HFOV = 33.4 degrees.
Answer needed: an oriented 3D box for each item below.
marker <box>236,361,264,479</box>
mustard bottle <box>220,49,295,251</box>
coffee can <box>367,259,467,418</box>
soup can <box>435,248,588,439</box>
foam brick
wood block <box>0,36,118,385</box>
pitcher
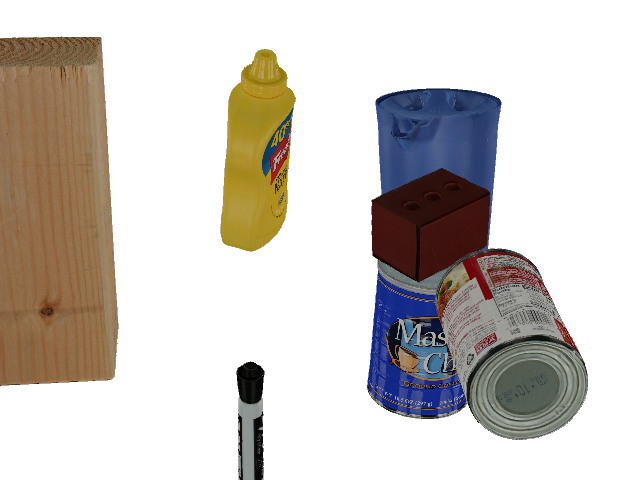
[{"bbox_3d":[-0.049,0.134,0.750,0.020,0.121,0.020,2,35,-1],"label":"marker"},{"bbox_3d":[-0.057,-0.089,0.987,0.058,0.192,0.096,17,41,12],"label":"mustard bottle"},{"bbox_3d":[0.101,0.086,1.032,0.103,0.140,0.103,3,24,-1],"label":"coffee can"},{"bbox_3d":[0.108,0.057,0.614,0.068,0.068,0.102,0,27,-4],"label":"soup can"},{"bbox_3d":[0.084,-0.013,0.811,0.078,0.051,0.053,-25,39,-33],"label":"foam brick"},{"bbox_3d":[-0.181,-0.020,0.684,0.090,0.206,0.090,-2,22,-8],"label":"wood block"},{"bbox_3d":[0.134,-0.044,1.180,0.149,0.243,0.145,-6,21,-11],"label":"pitcher"}]
